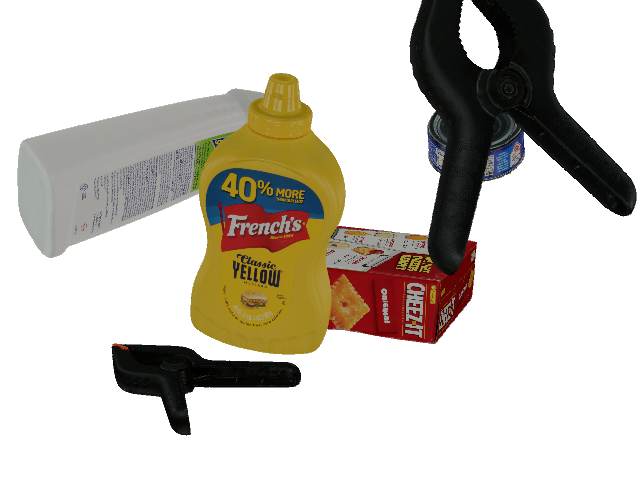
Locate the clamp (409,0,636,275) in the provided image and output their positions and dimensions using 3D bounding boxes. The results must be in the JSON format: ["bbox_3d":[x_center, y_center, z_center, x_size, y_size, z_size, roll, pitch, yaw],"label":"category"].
[{"bbox_3d":[0.086,-0.068,0.561,0.120,0.171,0.039,-27,2,-19],"label":"clamp"}]

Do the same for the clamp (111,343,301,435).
[{"bbox_3d":[-0.148,0.142,1.084,0.210,0.036,0.164,8,17,34],"label":"clamp"}]

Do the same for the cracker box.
[{"bbox_3d":[0.034,0.039,1.070,0.214,0.072,0.164,7,15,19],"label":"cracker box"}]

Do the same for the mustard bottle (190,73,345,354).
[{"bbox_3d":[-0.033,-0.018,0.711,0.096,0.192,0.058,12,29,9],"label":"mustard bottle"}]

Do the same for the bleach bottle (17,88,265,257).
[{"bbox_3d":[-0.126,-0.069,0.907,0.250,0.068,0.103,-20,-33,-30],"label":"bleach bottle"}]

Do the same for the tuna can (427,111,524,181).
[{"bbox_3d":[0.137,-0.091,0.945,0.086,0.034,0.086,-6,41,5],"label":"tuna can"}]
